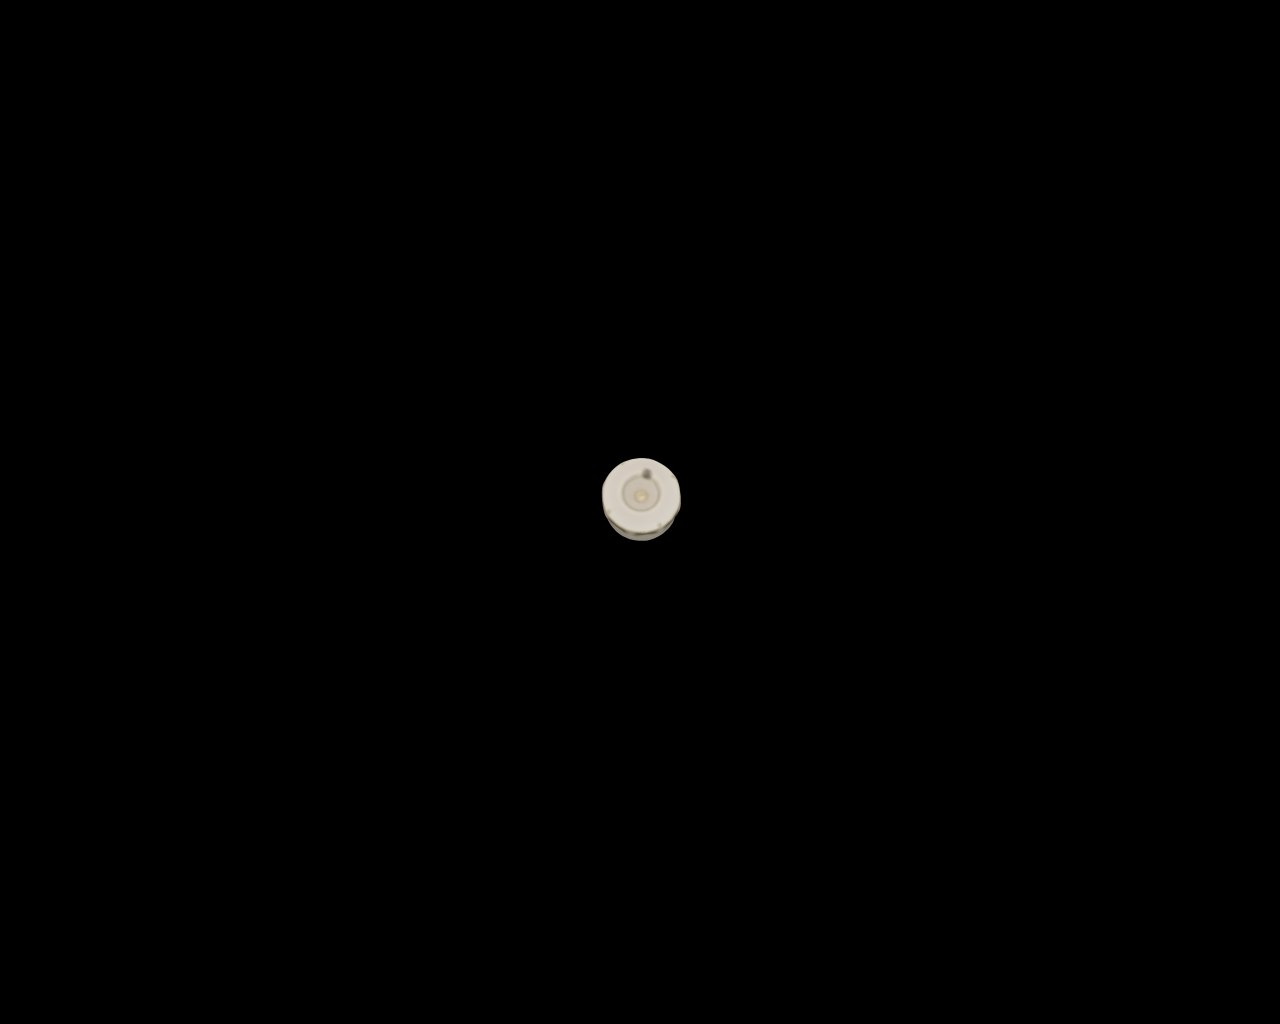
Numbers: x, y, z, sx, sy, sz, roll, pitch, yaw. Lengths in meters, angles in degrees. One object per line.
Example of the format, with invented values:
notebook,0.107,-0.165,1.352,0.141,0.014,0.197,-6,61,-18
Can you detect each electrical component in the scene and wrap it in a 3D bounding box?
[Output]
electrical component,0.001,-0.003,0.650,0.048,0.048,0.062,0,-16,0
